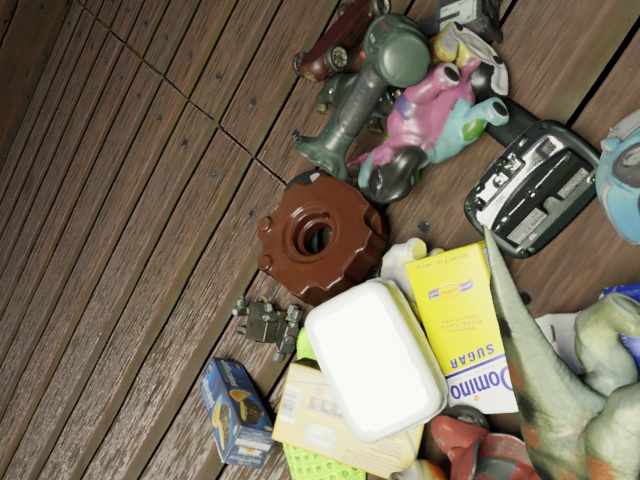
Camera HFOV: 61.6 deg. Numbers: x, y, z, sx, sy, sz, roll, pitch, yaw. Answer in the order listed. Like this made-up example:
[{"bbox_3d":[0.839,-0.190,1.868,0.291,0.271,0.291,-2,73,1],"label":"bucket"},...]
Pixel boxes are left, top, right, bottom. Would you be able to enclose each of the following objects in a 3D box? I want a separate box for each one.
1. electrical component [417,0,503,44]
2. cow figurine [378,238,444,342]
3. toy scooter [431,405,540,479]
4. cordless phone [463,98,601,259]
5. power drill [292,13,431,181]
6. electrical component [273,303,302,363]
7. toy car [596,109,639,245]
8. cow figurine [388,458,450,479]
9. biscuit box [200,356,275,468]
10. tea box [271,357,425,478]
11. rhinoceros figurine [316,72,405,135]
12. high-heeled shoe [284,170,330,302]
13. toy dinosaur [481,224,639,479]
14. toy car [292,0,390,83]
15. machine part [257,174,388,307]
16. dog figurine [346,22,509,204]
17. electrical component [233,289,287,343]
[{"bbox_3d":[0.181,-0.285,0.721,0.119,0.047,0.075,-12,69,42],"label":"electrical component"},{"bbox_3d":[0.103,0.088,0.665,0.098,0.068,0.167,-16,62,57],"label":"cow figurine"},{"bbox_3d":[0.170,0.231,0.489,0.184,0.135,0.075,30,112,29],"label":"toy scooter"},{"bbox_3d":[0.216,-0.083,0.619,0.146,0.088,0.184,-51,37,21],"label":"cordless phone"},{"bbox_3d":[0.053,-0.182,0.667,0.207,0.086,0.232,-49,18,12],"label":"power drill"},{"bbox_3d":[-0.049,0.144,0.811,0.063,0.021,0.094,-152,81,-78],"label":"electrical component"},{"bbox_3d":[0.320,-0.082,0.489,0.161,0.109,0.103,-39,35,19],"label":"toy car"},{"bbox_3d":[0.085,0.313,0.560,0.085,0.127,0.194,-98,24,-69],"label":"cow figurine"},{"bbox_3d":[-0.129,0.252,0.810,0.059,0.063,0.203,-65,27,6],"label":"biscuit box"},{"bbox_3d":[0.039,0.210,0.642,0.170,0.068,0.098,15,87,14],"label":"tea box"},{"bbox_3d":[0.079,-0.217,0.789,0.191,0.073,0.112,8,73,47],"label":"rhinoceros figurine"},{"bbox_3d":[0.014,0.007,0.801,0.145,0.086,0.249,-36,68,-7],"label":"high-heeled shoe"},{"bbox_3d":[0.236,0.179,0.399,0.405,0.131,0.192,47,127,24],"label":"toy dinosaur"},{"bbox_3d":[0.038,-0.315,0.834,0.089,0.053,0.202,3,50,47],"label":"toy car"},{"bbox_3d":[-0.001,-0.002,0.718,0.179,0.056,0.179,-11,64,24],"label":"machine part"},{"bbox_3d":[0.125,-0.144,0.690,0.219,0.108,0.191,-42,24,45],"label":"dog figurine"},{"bbox_3d":[-0.101,0.125,0.871,0.102,0.045,0.078,11,84,45],"label":"electrical component"}]
